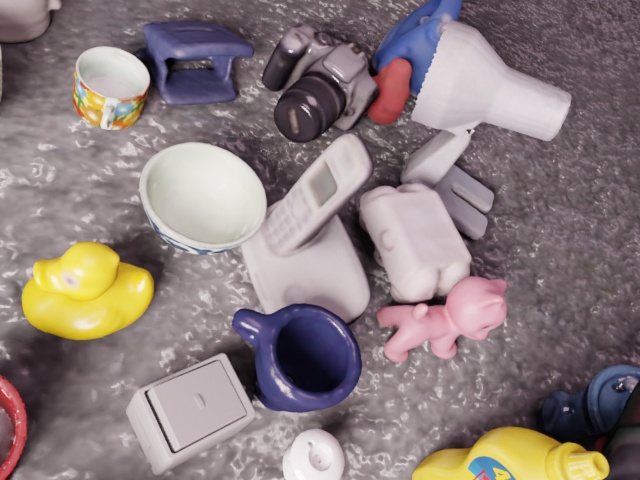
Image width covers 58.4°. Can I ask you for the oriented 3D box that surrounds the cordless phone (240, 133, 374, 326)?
[{"bbox_3d":[0.005,0.002,0.539,0.094,0.184,0.147,-13,66,-34],"label":"cordless phone"}]

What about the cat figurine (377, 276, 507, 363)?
[{"bbox_3d":[0.141,0.077,0.608,0.128,0.117,0.067,0,59,-29],"label":"cat figurine"}]

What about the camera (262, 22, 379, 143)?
[{"bbox_3d":[-0.009,-0.196,0.720,0.143,0.100,0.137,38,49,-1],"label":"camera"}]

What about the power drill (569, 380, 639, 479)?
[{"bbox_3d":[0.245,0.212,0.514,0.230,0.208,0.075,-29,76,-39],"label":"power drill"}]

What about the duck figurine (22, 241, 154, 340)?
[{"bbox_3d":[-0.188,0.033,0.476,0.105,0.086,0.077,-2,60,-30],"label":"duck figurine"}]

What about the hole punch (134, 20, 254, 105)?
[{"bbox_3d":[-0.147,-0.222,0.668,0.109,0.091,0.101,-15,67,-35],"label":"hole punch"}]

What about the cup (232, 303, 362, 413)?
[{"bbox_3d":[-0.034,0.109,0.505,0.118,0.094,0.092,30,50,-8],"label":"cup"}]

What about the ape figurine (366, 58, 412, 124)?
[{"bbox_3d":[0.098,-0.214,0.797,0.078,0.092,0.076,10,55,-23],"label":"ape figurine"}]

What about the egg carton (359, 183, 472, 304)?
[{"bbox_3d":[0.108,0.002,0.672,0.107,0.069,0.150,-9,64,-33],"label":"egg carton"}]

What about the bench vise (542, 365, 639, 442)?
[{"bbox_3d":[0.378,0.187,0.597,0.208,0.219,0.121,15,53,-19],"label":"bench vise"}]

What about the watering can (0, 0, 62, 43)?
[{"bbox_3d":[-0.321,-0.301,0.557,0.173,0.193,0.101,-15,67,-35],"label":"watering can"}]

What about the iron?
[{"bbox_3d":[0.174,-0.328,0.884,0.119,0.141,0.258,29,50,-9],"label":"iron"}]

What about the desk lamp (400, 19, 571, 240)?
[{"bbox_3d":[0.186,-0.137,0.714,0.203,0.213,0.118,32,49,-6],"label":"desk lamp"}]
